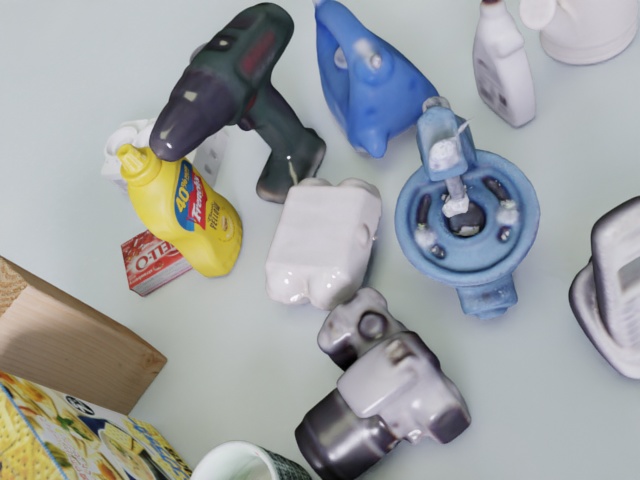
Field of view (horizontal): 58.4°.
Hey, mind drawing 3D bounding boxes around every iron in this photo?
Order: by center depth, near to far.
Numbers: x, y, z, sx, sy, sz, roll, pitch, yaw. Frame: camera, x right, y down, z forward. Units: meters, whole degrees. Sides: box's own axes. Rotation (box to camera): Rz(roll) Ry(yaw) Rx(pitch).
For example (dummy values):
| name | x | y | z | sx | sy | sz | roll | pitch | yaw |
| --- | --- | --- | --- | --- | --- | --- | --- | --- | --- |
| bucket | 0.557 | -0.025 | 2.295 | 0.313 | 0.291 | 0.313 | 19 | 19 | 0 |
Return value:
| name | x | y | z | sx | sy | sz | roll | pitch | yaw |
| --- | --- | --- | --- | --- | --- | --- | --- | --- | --- |
| iron | 0.038 | -0.222 | 0.676 | 0.118 | 0.142 | 0.257 | -32 | 54 | 4 |

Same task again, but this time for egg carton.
| name | x | y | z | sx | sy | sz | roll | pitch | yaw |
| --- | --- | --- | --- | --- | --- | --- | --- | --- | --- |
| egg carton | 0.006 | 0.002 | 0.603 | 0.107 | 0.070 | 0.150 | 3 | 63 | 26 |

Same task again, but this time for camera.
| name | x | y | z | sx | sy | sz | roll | pitch | yaw |
| --- | --- | --- | --- | --- | --- | --- | --- | --- | --- |
| camera | 0.035 | 0.130 | 0.494 | 0.137 | 0.101 | 0.142 | -39 | 53 | -1 |

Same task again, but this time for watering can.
| name | x | y | z | sx | sy | sz | roll | pitch | yaw |
| --- | --- | --- | --- | --- | --- | --- | --- | --- | --- |
| watering can | 0.266 | -0.274 | 0.572 | 0.100 | 0.195 | 0.173 | 9 | 66 | 28 |

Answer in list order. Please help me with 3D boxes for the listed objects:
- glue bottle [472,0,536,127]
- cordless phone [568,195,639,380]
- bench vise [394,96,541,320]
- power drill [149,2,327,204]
| name | x | y | z | sx | sy | sz | roll | pitch | yaw |
| --- | --- | --- | --- | --- | --- | --- | --- | --- | --- |
| glue bottle | 0.180 | -0.193 | 0.575 | 0.037 | 0.174 | 0.078 | -33 | 53 | 3 |
| cordless phone | 0.255 | 0.014 | 0.412 | 0.147 | 0.186 | 0.094 | -35 | 53 | 2 |
| bench vise | 0.104 | -0.055 | 0.499 | 0.121 | 0.220 | 0.207 | -31 | 54 | 5 |
| power drill | -0.074 | -0.132 | 0.631 | 0.075 | 0.209 | 0.230 | 8 | 65 | 28 |
